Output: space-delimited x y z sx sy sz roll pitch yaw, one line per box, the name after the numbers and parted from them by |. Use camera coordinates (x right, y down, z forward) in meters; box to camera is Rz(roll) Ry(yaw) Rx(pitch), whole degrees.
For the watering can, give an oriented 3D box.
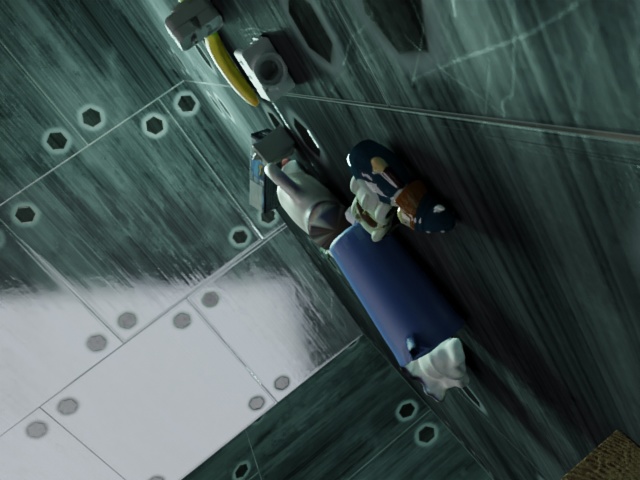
0.004 -0.059 1.178 0.342 0.104 0.228 39 -174 -48 | watering can

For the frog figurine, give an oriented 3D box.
0.253 0.237 1.057 0.140 0.123 0.156 58 142 35 | frog figurine
